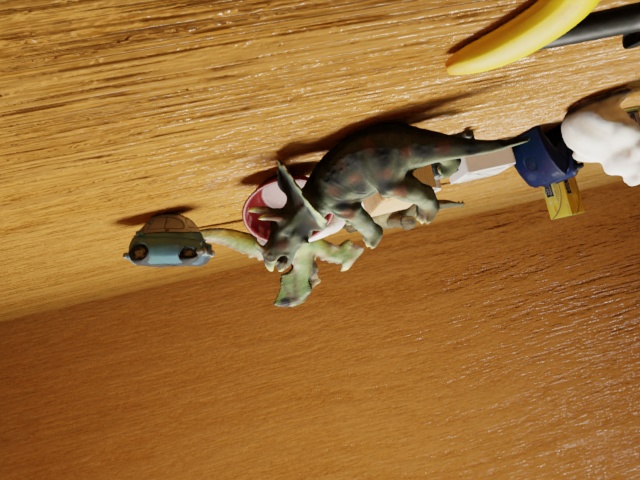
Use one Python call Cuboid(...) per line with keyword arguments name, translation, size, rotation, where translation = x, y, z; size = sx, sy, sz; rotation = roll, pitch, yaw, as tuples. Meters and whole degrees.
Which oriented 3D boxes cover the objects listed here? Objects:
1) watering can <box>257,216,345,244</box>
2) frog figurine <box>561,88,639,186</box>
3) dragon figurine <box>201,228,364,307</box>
Cuboid(name="watering can", translation=(0.003, -0.057, 1.127), size=(0.222, 0.104, 0.350), rotation=(-17, 178, 38))
Cuboid(name="frog figurine", translation=(0.488, -0.163, 0.878), size=(0.123, 0.160, 0.136), rotation=(-9, 172, -17))
Cuboid(name="dragon figurine", translation=(-0.093, 0.047, 1.267), size=(0.411, 0.243, 0.121), rotation=(-14, 178, -12))
